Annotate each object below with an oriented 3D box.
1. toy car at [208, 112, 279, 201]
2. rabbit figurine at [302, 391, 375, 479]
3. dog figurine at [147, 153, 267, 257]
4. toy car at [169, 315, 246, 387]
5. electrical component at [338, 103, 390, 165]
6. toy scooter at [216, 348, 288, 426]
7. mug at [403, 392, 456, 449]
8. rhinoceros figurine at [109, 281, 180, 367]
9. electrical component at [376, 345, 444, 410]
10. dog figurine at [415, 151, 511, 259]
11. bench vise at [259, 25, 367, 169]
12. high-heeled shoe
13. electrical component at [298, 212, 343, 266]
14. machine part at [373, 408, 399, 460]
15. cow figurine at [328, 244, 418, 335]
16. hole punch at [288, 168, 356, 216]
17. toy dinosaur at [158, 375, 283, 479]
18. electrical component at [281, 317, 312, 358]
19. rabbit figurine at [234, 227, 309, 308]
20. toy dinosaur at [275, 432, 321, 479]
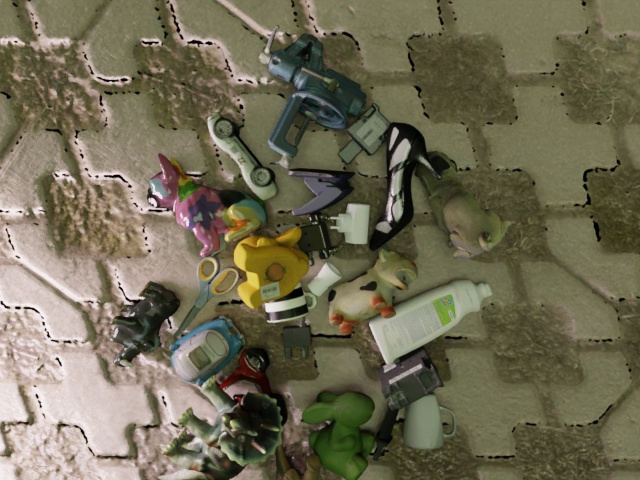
[{"bbox_3d":[-0.151,-0.163,1.050,0.056,0.073,0.201,-38,95,5],"label":"toy car"},{"bbox_3d":[0.051,0.371,1.098,0.159,0.121,0.170,26,114,19],"label":"rabbit figurine"},{"bbox_3d":[-0.228,-0.083,1.049,0.191,0.108,0.219,-31,93,6],"label":"dog figurine"},{"bbox_3d":[-0.235,0.231,1.089,0.162,0.103,0.109,-35,93,7],"label":"toy car"},{"bbox_3d":[0.086,-0.201,1.053,0.119,0.048,0.075,-41,95,4],"label":"electrical component"},{"bbox_3d":[-0.152,0.321,1.116,0.135,0.075,0.183,-18,94,5],"label":"toy scooter"},{"bbox_3d":[0.225,0.366,1.110,0.110,0.081,0.107,-2,90,6],"label":"mug"},{"bbox_3d":[-0.366,0.175,1.107,0.112,0.073,0.190,38,95,-14],"label":"rhinoceros figurine"},{"bbox_3d":[0.176,0.269,1.069,0.115,0.134,0.058,-27,97,7],"label":"electrical component"},{"bbox_3d":[0.254,-0.073,1.008,0.121,0.172,0.190,-35,103,-5],"label":"dog figurine"},{"bbox_3d":[-0.036,-0.253,1.004,0.223,0.129,0.240,28,80,-19],"label":"bench vise"},{"bbox_3d":[0.129,-0.101,1.041,0.145,0.086,0.248,48,123,16],"label":"high-heeled shoe"},{"bbox_3d":[-0.003,-0.004,1.085,0.078,0.045,0.102,-17,95,32],"label":"electrical component"},{"bbox_3d":[0.143,0.385,1.121,0.039,0.084,0.138,19,89,23],"label":"machine part"},{"bbox_3d":[0.105,0.093,1.065,0.195,0.127,0.085,-27,140,20],"label":"cow figurine"},{"bbox_3d":[0.005,-0.092,1.031,0.116,0.142,0.092,2,96,15],"label":"hole punch"},{"bbox_3d":[-0.198,0.413,1.072,0.192,0.131,0.404,33,128,7],"label":"toy dinosaur"},{"bbox_3d":[-0.050,0.201,1.122,0.063,0.021,0.094,-3,98,2],"label":"electrical component"},{"bbox_3d":[-0.103,0.030,1.036,0.162,0.173,0.121,-24,114,-19],"label":"rabbit figurine"},{"bbox_3d":[-0.012,0.599,1.073,0.105,0.198,0.471,-10,65,-30],"label":"toy dinosaur"}]
